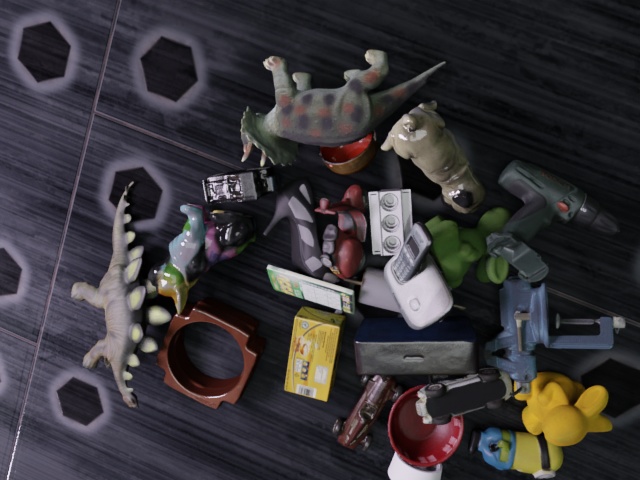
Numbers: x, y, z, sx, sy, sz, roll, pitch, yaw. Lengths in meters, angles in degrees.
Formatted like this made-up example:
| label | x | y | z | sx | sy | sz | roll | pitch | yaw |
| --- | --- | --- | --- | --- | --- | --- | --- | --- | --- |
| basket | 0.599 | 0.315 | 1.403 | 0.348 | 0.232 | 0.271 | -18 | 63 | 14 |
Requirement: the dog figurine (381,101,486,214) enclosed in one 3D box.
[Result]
| label | x | y | z | sx | sy | sz | roll | pitch | yaw |
| --- | --- | --- | --- | --- | --- | --- | --- | --- | --- |
| dog figurine | 0.215 | -0.135 | 0.942 | 0.121 | 0.172 | 0.190 | -44 | 74 | 26 |

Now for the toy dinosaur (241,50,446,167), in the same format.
| label | x | y | z | sx | sy | sz | roll | pitch | yaw |
| --- | --- | --- | --- | --- | --- | --- | --- | --- | --- |
| toy dinosaur | 0.018 | -0.228 | 0.967 | 0.405 | 0.131 | 0.192 | -1 | 85 | 17 |

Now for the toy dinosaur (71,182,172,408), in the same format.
| label | x | y | z | sx | sy | sz | roll | pitch | yaw |
| --- | --- | --- | --- | --- | --- | --- | --- | --- | --- |
| toy dinosaur | -0.415 | 0.118 | 1.138 | 0.199 | 0.105 | 0.471 | -13 | 84 | 24 |

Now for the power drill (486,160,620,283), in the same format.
| label | x | y | z | sx | sy | sz | roll | pitch | yaw |
| --- | --- | --- | --- | --- | --- | --- | --- | --- | --- |
| power drill | 0.401 | -0.027 | 0.943 | 0.232 | 0.086 | 0.207 | 37 | 69 | 5 |

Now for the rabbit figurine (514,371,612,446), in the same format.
| label | x | y | z | sx | sy | sz | roll | pitch | yaw |
| --- | --- | --- | --- | --- | --- | --- | --- | --- | --- |
| rabbit figurine | 0.456 | 0.328 | 1.006 | 0.162 | 0.173 | 0.121 | -7 | 97 | 16 |

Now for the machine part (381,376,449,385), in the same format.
| label | x | y | z | sx | sy | sz | roll | pitch | yaw |
| --- | --- | --- | --- | --- | --- | --- | --- | --- | --- |
| machine part | 0.187 | 0.256 | 1.088 | 0.139 | 0.084 | 0.039 | -5 | 124 | 9 |

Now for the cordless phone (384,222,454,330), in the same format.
| label | x | y | z | sx | sy | sz | roll | pitch | yaw |
| --- | --- | --- | --- | --- | --- | --- | --- | --- | --- |
| cordless phone | 0.185 | 0.060 | 0.936 | 0.089 | 0.184 | 0.147 | -17 | 62 | -14 |

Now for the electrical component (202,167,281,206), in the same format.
| label | x | y | z | sx | sy | sz | roll | pitch | yaw |
| --- | --- | --- | --- | --- | --- | --- | --- | --- | --- |
| electrical component | -0.148 | -0.108 | 1.053 | 0.134 | 0.115 | 0.058 | -5 | 103 | 13 |

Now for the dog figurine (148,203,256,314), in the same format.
| label | x | y | z | sx | sy | sz | roll | pitch | yaw |
| --- | --- | --- | --- | --- | --- | --- | --- | --- | --- |
| dog figurine | -0.237 | 0.040 | 1.081 | 0.191 | 0.108 | 0.219 | 12 | 97 | -13 |

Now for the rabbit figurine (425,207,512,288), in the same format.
| label | x | y | z | sx | sy | sz | roll | pitch | yaw |
| --- | --- | --- | --- | --- | --- | --- | --- | --- | --- |
| rabbit figurine | 0.292 | 0.009 | 0.998 | 0.170 | 0.121 | 0.159 | -26 | 90 | 0 |

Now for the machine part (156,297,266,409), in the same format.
| label | x | y | z | sx | sy | sz | roll | pitch | yaw |
| --- | --- | --- | --- | --- | --- | --- | --- | --- | --- |
| machine part | -0.232 | 0.240 | 1.158 | 0.201 | 0.087 | 0.200 | 25 | 106 | 3 |

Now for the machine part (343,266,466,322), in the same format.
| label | x | y | z | sx | sy | sz | roll | pitch | yaw |
| --- | --- | --- | --- | --- | --- | --- | --- | --- | --- |
| machine part | 0.165 | 0.106 | 1.059 | 0.243 | 0.079 | 0.079 | 14 | 104 | 8 |

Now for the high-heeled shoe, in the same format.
| label | x | y | z | sx | sy | sz | roll | pitch | yaw |
| --- | --- | --- | --- | --- | --- | --- | --- | --- | --- |
| high-heeled shoe | -0.002 | -0.003 | 1.086 | 0.248 | 0.086 | 0.145 | 43 | 77 | -16 |

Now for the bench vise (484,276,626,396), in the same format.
| label | x | y | z | sx | sy | sz | roll | pitch | yaw |
| --- | --- | --- | --- | --- | --- | --- | --- | --- | --- |
| bench vise | 0.427 | 0.175 | 0.988 | 0.241 | 0.128 | 0.223 | -4 | 74 | 23 |

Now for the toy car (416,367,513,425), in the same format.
| label | x | y | z | sx | sy | sz | roll | pitch | yaw |
| --- | --- | --- | --- | --- | --- | --- | --- | --- | --- |
| toy car | 0.285 | 0.307 | 1.065 | 0.202 | 0.056 | 0.073 | -13 | 94 | -9 |

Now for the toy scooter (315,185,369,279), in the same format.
| label | x | y | z | sx | sy | sz | roll | pitch | yaw |
| --- | --- | --- | --- | --- | --- | --- | --- | --- | --- |
| toy scooter | 0.038 | -0.019 | 1.013 | 0.075 | 0.135 | 0.183 | 9 | 89 | 37 |

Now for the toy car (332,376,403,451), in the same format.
| label | x | y | z | sx | sy | sz | roll | pitch | yaw |
| --- | --- | --- | --- | --- | --- | --- | --- | --- | --- |
| toy car | 0.098 | 0.365 | 1.142 | 0.089 | 0.053 | 0.202 | 28 | 104 | 0 |

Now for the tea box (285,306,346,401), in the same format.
| label | x | y | z | sx | sy | sz | roll | pitch | yaw |
| --- | --- | --- | --- | --- | --- | --- | --- | --- | --- |
| tea box | -0.011 | 0.232 | 1.106 | 0.098 | 0.068 | 0.169 | 13 | 104 | 10 |

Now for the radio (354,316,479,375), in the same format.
| label | x | y | z | sx | sy | sz | roll | pitch | yaw |
| --- | --- | --- | --- | --- | --- | --- | --- | --- | --- |
| radio | 0.187 | 0.203 | 1.049 | 0.230 | 0.131 | 0.073 | -2 | 102 | 10 |

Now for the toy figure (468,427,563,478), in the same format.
| label | x | y | z | sx | sy | sz | roll | pitch | yaw |
| --- | --- | --- | --- | --- | --- | --- | --- | --- | --- |
| toy figure | 0.395 | 0.422 | 1.085 | 0.180 | 0.082 | 0.089 | 14 | 106 | 10 |
